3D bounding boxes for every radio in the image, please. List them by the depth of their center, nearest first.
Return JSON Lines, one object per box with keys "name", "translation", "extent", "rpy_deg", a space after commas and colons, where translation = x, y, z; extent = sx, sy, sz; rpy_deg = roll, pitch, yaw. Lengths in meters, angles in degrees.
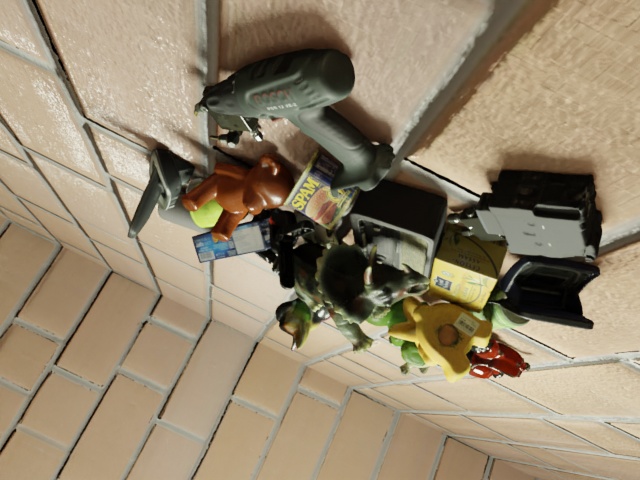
{"name": "radio", "translation": [0.124, -0.005, 0.854], "extent": [0.131, 0.073, 0.229], "rpy_deg": [20, 159, 16]}

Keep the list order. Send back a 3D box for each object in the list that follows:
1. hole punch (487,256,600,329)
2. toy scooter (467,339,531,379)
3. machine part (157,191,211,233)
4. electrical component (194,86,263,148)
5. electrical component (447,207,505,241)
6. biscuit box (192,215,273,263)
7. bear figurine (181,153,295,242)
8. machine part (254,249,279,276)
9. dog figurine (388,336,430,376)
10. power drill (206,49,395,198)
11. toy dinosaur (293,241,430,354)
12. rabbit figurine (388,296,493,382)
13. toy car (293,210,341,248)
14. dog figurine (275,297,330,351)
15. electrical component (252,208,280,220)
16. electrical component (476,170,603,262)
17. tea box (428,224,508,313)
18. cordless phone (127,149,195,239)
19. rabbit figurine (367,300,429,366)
{"name": "hole punch", "translation": [0.330, 0.072, 0.782], "extent": [0.142, 0.092, 0.116], "rpy_deg": [7, 179, -1]}
{"name": "toy scooter", "translation": [0.401, 0.278, 1.229], "extent": [0.135, 0.075, 0.183], "rpy_deg": [20, 155, 13]}
{"name": "machine part", "translation": [-0.270, -0.058, 1.190], "extent": [0.243, 0.079, 0.079], "rpy_deg": [19, 159, 21]}
{"name": "electrical component", "translation": [-0.136, -0.176, 0.782], "extent": [0.078, 0.045, 0.102], "rpy_deg": [18, 159, 25]}
{"name": "electrical component", "translation": [0.230, -0.024, 0.757], "extent": [0.063, 0.021, 0.094], "rpy_deg": [38, 157, -29]}
{"name": "biscuit box", "translation": [-0.165, 0.000, 1.062], "extent": [0.203, 0.063, 0.059], "rpy_deg": [-11, 98, 39]}
{"name": "bear figurine", "translation": [-0.126, -0.071, 0.914], "extent": [0.196, 0.132, 0.120], "rpy_deg": [9, 145, 52]}
{"name": "machine part", "translation": [-0.106, 0.031, 1.099], "extent": [0.139, 0.039, 0.084], "rpy_deg": [34, 169, 49]}
{"name": "dog figurine", "translation": [0.283, 0.232, 1.252], "extent": [0.190, 0.172, 0.121], "rpy_deg": [-34, 79, 41]}
{"name": "power drill", "translation": [-0.017, -0.147, 0.683], "extent": [0.232, 0.086, 0.207], "rpy_deg": [-5, 136, 50]}
{"name": "toy dinosaur", "translation": [0.010, 0.064, 0.937], "extent": [0.405, 0.131, 0.192], "rpy_deg": [21, 147, 55]}
{"name": "rabbit figurine", "translation": [0.206, 0.178, 0.965], "extent": [0.162, 0.122, 0.173], "rpy_deg": [25, 166, 14]}
{"name": "toy car", "translation": [-0.002, -0.003, 1.035], "extent": [0.074, 0.056, 0.201], "rpy_deg": [18, 158, 21]}
{"name": "dog figurine", "translation": [0.013, 0.150, 1.164], "extent": [0.191, 0.219, 0.108], "rpy_deg": [29, 163, -7]}
{"name": "electrical component", "translation": [-0.104, -0.027, 1.111], "extent": [0.075, 0.048, 0.119], "rpy_deg": [31, 161, -15]}
{"name": "electrical component", "translation": [0.264, -0.029, 0.654], "extent": [0.134, 0.058, 0.114], "rpy_deg": [8, 151, 40]}
{"name": "tea box", "translation": [0.235, 0.051, 0.869], "extent": [0.098, 0.068, 0.169], "rpy_deg": [19, 160, 17]}
{"name": "cordless phone", "translation": [-0.330, -0.076, 1.062], "extent": [0.089, 0.184, 0.146], "rpy_deg": [27, 160, -14]}
{"name": "rabbit figurine", "translation": [0.167, 0.158, 1.124], "extent": [0.170, 0.121, 0.159], "rpy_deg": [27, -169, 7]}
